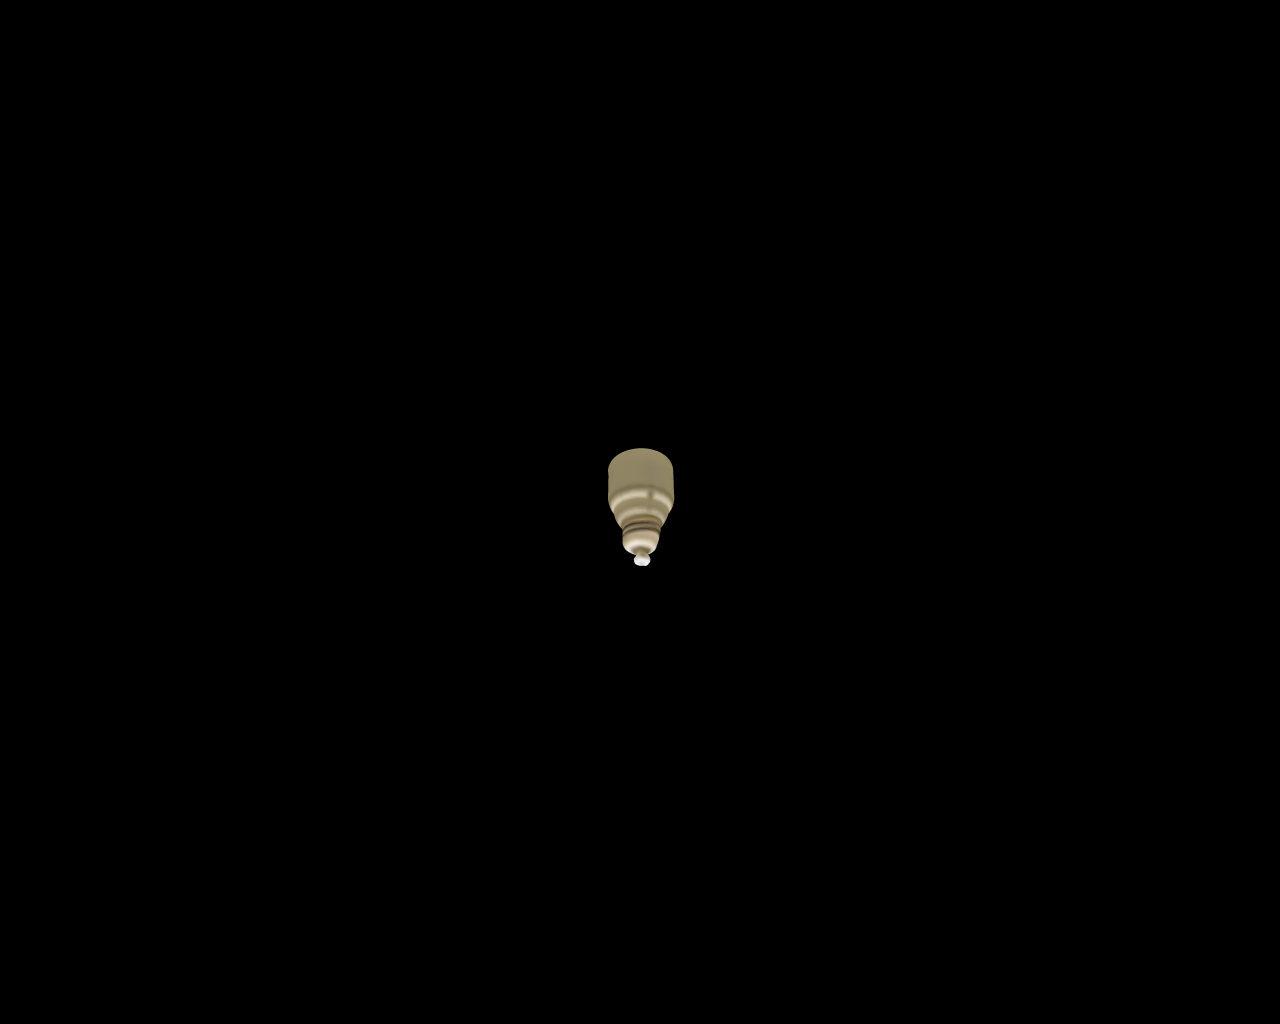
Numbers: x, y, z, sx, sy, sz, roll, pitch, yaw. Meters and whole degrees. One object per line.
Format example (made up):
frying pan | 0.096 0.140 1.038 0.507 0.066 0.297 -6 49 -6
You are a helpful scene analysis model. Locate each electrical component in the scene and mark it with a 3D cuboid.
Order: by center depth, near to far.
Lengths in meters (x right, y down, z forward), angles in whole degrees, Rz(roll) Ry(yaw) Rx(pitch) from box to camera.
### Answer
electrical component | 0.001 -0.003 0.650 0.040 0.078 0.040 0 -33 0
